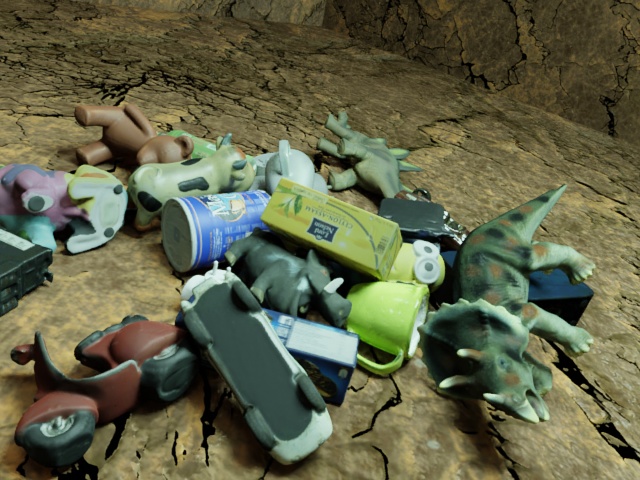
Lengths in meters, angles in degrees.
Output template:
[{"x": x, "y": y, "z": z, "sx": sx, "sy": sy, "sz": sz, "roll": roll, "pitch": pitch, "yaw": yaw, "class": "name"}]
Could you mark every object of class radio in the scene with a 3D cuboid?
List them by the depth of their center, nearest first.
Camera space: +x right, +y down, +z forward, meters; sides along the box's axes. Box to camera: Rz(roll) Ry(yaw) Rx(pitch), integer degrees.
[{"x": 0.297, "y": 0.078, "z": 0.837, "sx": 0.229, "sy": 0.073, "sz": 0.131, "roll": -1, "pitch": 32, "yaw": -23, "class": "radio"}]

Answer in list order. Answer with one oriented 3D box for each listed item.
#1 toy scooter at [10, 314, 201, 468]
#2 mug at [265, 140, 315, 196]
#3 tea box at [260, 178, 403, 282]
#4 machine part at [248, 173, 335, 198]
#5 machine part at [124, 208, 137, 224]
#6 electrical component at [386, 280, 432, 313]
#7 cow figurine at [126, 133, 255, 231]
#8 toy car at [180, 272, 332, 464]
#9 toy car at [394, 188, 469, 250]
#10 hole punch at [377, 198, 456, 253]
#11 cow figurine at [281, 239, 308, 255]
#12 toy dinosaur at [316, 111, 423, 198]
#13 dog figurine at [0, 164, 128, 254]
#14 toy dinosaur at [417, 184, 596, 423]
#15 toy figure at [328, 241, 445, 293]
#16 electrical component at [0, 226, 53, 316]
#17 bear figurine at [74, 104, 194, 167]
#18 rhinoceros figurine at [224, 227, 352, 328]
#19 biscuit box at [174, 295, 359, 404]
[{"x": -0.217, "y": 0.123, "z": 0.522, "sx": 0.135, "sy": 0.075, "sz": 0.184, "roll": 29, "pitch": 36, "yaw": 27, "class": "toy scooter"}, {"x": -0.046, "y": -0.092, "z": 0.828, "sx": 0.081, "sy": 0.109, "sz": 0.107, "roll": -3, "pitch": 36, "yaw": -3, "class": "mug"}, {"x": 0.018, "y": -0.011, "z": 0.713, "sx": 0.170, "sy": 0.068, "sz": 0.098, "roll": 22, "pitch": -10, "yaw": 19, "class": "tea box"}, {"x": -0.074, "y": -0.077, "z": 0.942, "sx": 0.243, "sy": 0.079, "sz": 0.079, "roll": -8, "pitch": 35, "yaw": -34, "class": "machine part"}, {"x": -0.276, "y": -0.061, "z": 0.866, "sx": 0.084, "sy": 0.039, "sz": 0.139, "roll": 38, "pitch": 35, "yaw": 29, "class": "machine part"}, {"x": 0.119, "y": 0.085, "z": 0.747, "sx": 0.094, "sy": 0.063, "sz": 0.021, "roll": 17, "pitch": 41, "yaw": 2, "class": "electrical component"}, {"x": -0.188, "y": -0.090, "z": 0.807, "sx": 0.195, "sy": 0.127, "sz": 0.085, "roll": -13, "pitch": 62, "yaw": -33, "class": "cow figurine"}, {"x": -0.065, "y": 0.122, "z": 0.532, "sx": 0.073, "sy": 0.056, "sz": 0.202, "roll": -34, "pitch": 72, "yaw": -11, "class": "toy car"}, {"x": 0.222, "y": -0.026, "z": 0.965, "sx": 0.202, "sy": 0.053, "sz": 0.089, "roll": 43, "pitch": 41, "yaw": 11, "class": "toy car"}, {"x": 0.145, "y": -0.005, "z": 0.885, "sx": 0.142, "sy": 0.092, "sz": 0.116, "roll": 11, "pitch": 27, "yaw": 9, "class": "hole punch"}, {"x": -0.003, "y": -0.001, "z": 0.853, "sx": 0.167, "sy": 0.068, "sz": 0.098, "roll": -2, "pitch": 38, "yaw": -25, "class": "cow figurine"}, {"x": 0.116, "y": -0.152, "z": 1.142, "sx": 0.198, "sy": 0.105, "sz": 0.472, "roll": 7, "pitch": 39, "yaw": -21, "class": "toy dinosaur"}, {"x": -0.404, "y": -0.068, "z": 0.752, "sx": 0.219, "sy": 0.108, "sz": 0.191, "roll": 29, "pitch": 32, "yaw": 31, "class": "dog figurine"}, {"x": 0.233, "y": 0.055, "z": 0.687, "sx": 0.192, "sy": 0.131, "sz": 0.405, "roll": 23, "pitch": 52, "yaw": -9, "class": "toy dinosaur"}, {"x": 0.094, "y": 0.038, "z": 0.796, "sx": 0.180, "sy": 0.082, "sz": 0.089, "roll": 0, "pitch": -4, "yaw": 4, "class": "toy figure"}, {"x": -0.396, "y": 0.038, "z": 0.609, "sx": 0.115, "sy": 0.058, "sz": 0.134, "roll": 20, "pitch": 29, "yaw": 15, "class": "electrical component"}, {"x": -0.320, "y": -0.156, "z": 0.941, "sx": 0.196, "sy": 0.120, "sz": 0.132, "roll": 36, "pitch": 39, "yaw": 26, "class": "bear figurine"}, {"x": -0.041, "y": 0.053, "z": 0.687, "sx": 0.112, "sy": 0.073, "sz": 0.191, "roll": -34, "pitch": 47, "yaw": -23, "class": "rhinoceros figurine"}, {"x": -0.061, "y": 0.120, "z": 0.606, "sx": 0.203, "sy": 0.062, "sz": 0.059, "roll": 14, "pitch": 29, "yaw": 2, "class": "biscuit box"}]
